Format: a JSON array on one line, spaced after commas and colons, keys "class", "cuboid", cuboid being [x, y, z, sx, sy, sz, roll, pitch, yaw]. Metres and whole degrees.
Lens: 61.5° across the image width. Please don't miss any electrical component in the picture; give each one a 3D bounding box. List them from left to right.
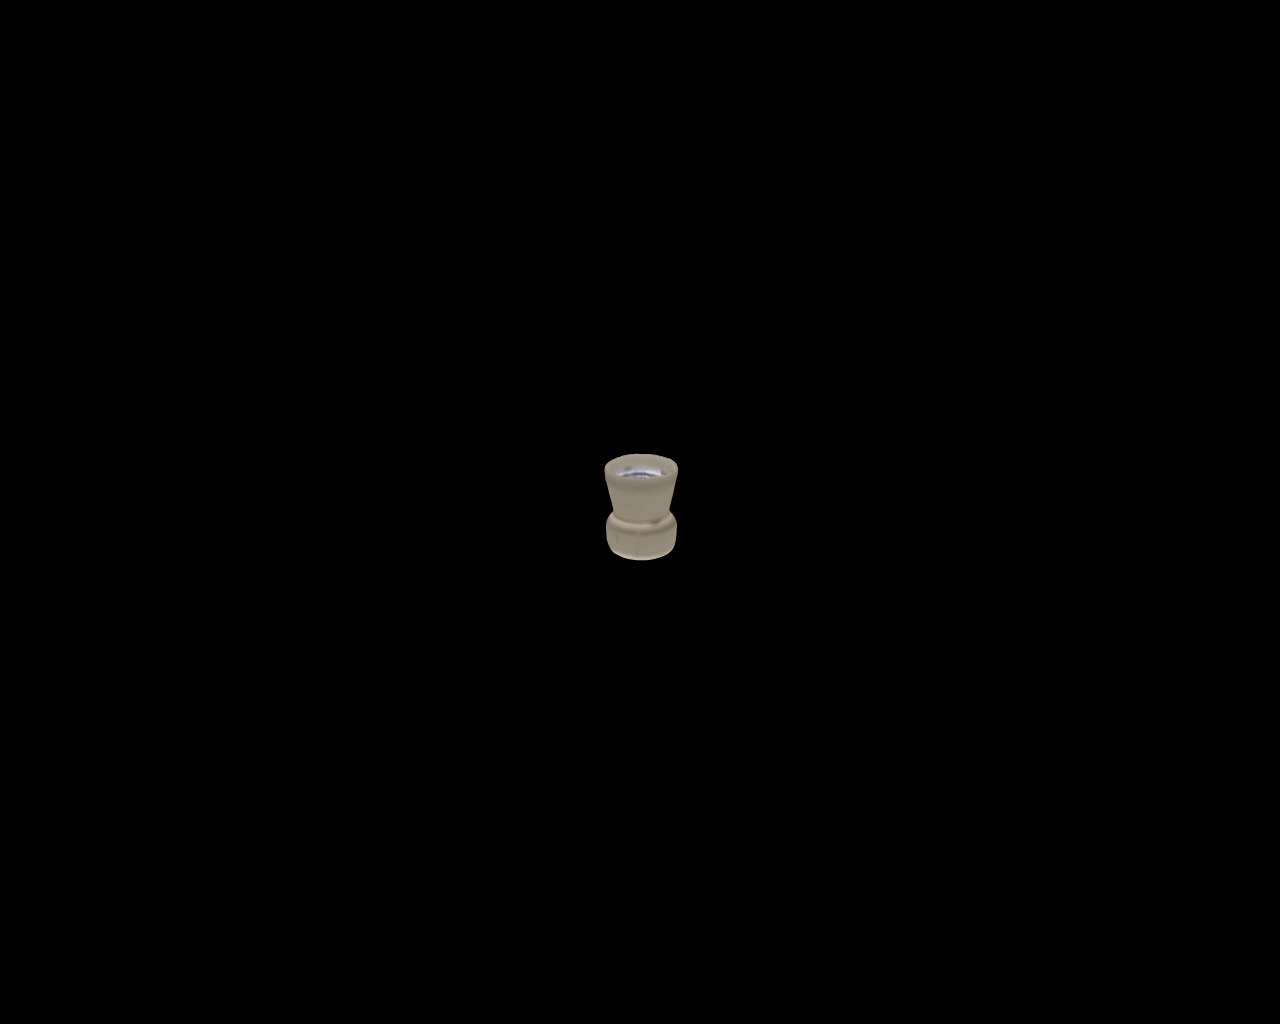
[{"class": "electrical component", "cuboid": [0.001, -0.003, 0.650, 0.045, 0.055, 0.045, 0, 22, 0]}]
